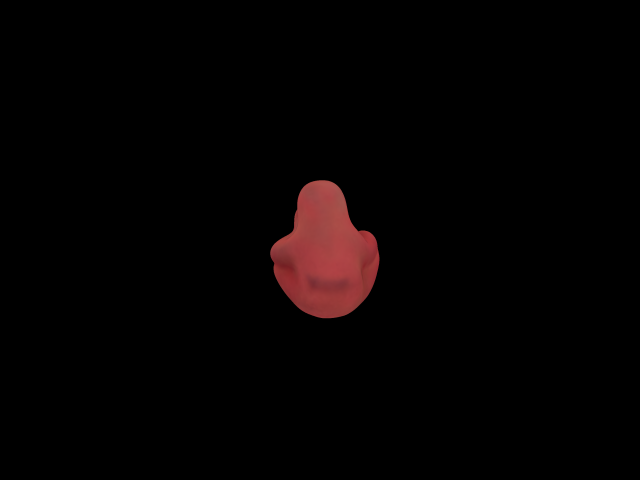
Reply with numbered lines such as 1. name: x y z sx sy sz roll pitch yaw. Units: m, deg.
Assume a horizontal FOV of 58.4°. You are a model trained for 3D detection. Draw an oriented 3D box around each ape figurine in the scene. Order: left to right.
1. ape figurine: 0.004 0.001 0.400 0.077 0.092 0.076 2 27 4
